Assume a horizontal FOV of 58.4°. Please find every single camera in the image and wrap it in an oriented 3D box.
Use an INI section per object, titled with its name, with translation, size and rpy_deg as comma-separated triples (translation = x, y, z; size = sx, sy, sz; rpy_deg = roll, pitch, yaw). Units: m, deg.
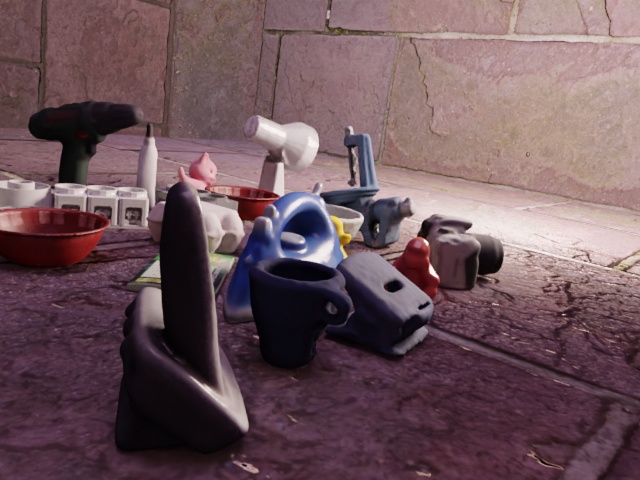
[camera]
translation = 0.236, 0.015, 0.941
size = 0.137, 0.101, 0.143
rpy_deg = 5, 13, -9

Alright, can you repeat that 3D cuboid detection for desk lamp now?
[desk lamp]
translation = -0.113, -0.184, 1.364
size = 0.204, 0.213, 0.117
rpy_deg = -4, 17, -41

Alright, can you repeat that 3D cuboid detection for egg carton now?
[egg carton]
translation = -0.199, -0.022, 0.924
size = 0.149, 0.069, 0.107
rpy_deg = 15, 15, 31

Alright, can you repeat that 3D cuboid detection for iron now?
[iron]
translation = -0.046, 0.004, 0.735
size = 0.118, 0.141, 0.259
rpy_deg = 11, 13, 17

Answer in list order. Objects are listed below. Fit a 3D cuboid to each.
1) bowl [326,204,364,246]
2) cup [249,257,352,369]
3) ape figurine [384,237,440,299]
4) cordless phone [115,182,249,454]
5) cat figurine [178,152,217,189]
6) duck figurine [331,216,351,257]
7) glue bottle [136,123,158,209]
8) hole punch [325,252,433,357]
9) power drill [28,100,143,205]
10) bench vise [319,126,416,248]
[bowl]
translation = -0.010, -0.019, 1.010
size = 0.167, 0.075, 0.167
rpy_deg = 7, 13, -1
[cup]
translation = -0.017, 0.076, 0.538
size = 0.092, 0.095, 0.117
rpy_deg = -4, 17, -42
[ape figurine]
translation = 0.126, 0.041, 0.781
size = 0.077, 0.092, 0.076
rpy_deg = 11, 13, 18
[cordless phone]
translation = -0.098, 0.045, 0.422
size = 0.094, 0.185, 0.147
rpy_deg = 2, 13, -21
[cat figurine]
translation = -0.282, -0.142, 1.303
size = 0.067, 0.118, 0.128
rpy_deg = 14, 14, 26
[duck figurine]
translation = 0.008, 0.003, 0.896
size = 0.078, 0.086, 0.104
rpy_deg = -5, 18, -45
[glue bottle]
translation = -0.356, -0.154, 1.184
size = 0.037, 0.173, 0.078
rpy_deg = 4, 13, -14
[hole punch]
translation = 0.072, 0.067, 0.638
size = 0.100, 0.091, 0.109
rpy_deg = 14, 14, 28
[power drill]
translation = -0.447, -0.165, 1.099
size = 0.229, 0.208, 0.076
rpy_deg = 10, 13, 10
[bench vise]
translation = 0.096, -0.105, 1.123
size = 0.207, 0.220, 0.122
rpy_deg = 11, 13, 16
